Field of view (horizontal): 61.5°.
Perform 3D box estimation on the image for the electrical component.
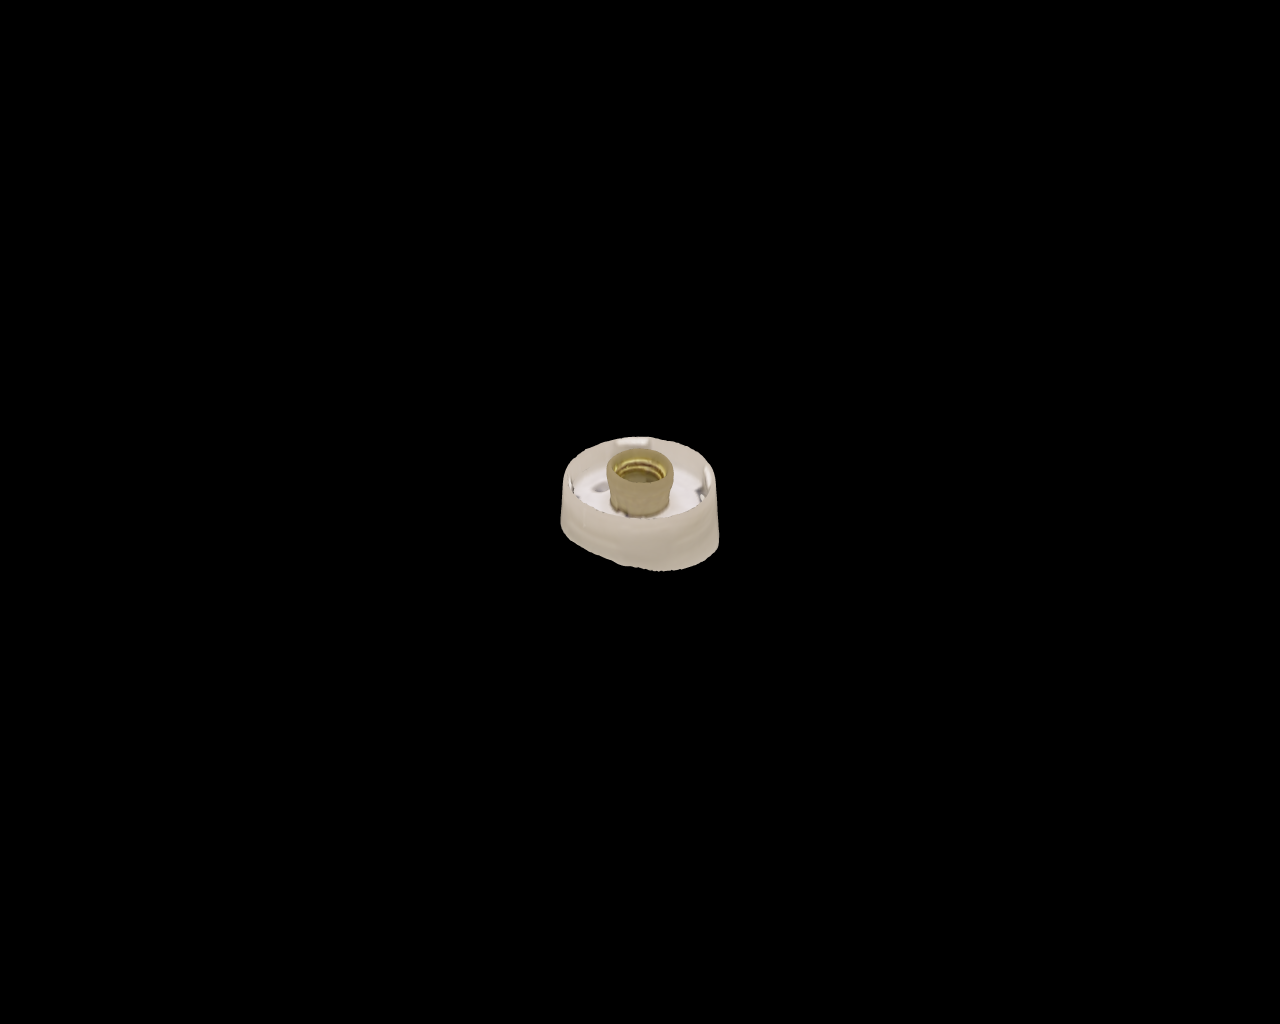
[{"bbox_3d":[0.001,-0.003,0.650,0.099,0.064,0.099,0,35,0],"label":"electrical component"}]
